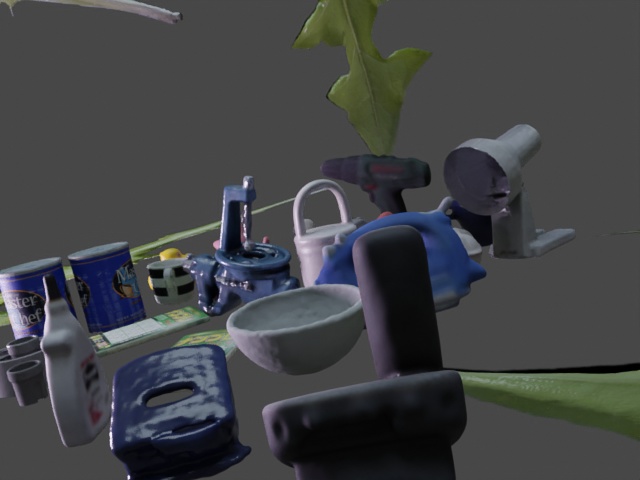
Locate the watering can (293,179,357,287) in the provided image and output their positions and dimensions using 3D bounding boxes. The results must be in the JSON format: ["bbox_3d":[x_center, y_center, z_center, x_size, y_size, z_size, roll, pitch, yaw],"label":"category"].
[{"bbox_3d":[0.006,0.004,0.887,0.172,0.194,0.101,-1,14,45],"label":"watering can"}]

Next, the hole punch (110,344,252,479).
[{"bbox_3d":[-0.123,0.150,0.499,0.109,0.091,0.101,-13,10,-10],"label":"hole punch"}]

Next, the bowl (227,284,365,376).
[{"bbox_3d":[-0.019,0.110,0.662,0.167,0.075,0.167,-11,10,2],"label":"bowl"}]

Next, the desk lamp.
[{"bbox_3d":[0.312,-0.077,0.947,0.204,0.214,0.117,-18,12,-36],"label":"desk lamp"}]

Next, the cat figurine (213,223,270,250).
[{"bbox_3d":[-0.152,0.023,1.184,0.127,0.118,0.067,-6,11,29],"label":"cat figurine"}]

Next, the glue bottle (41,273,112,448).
[{"bbox_3d":[-0.258,0.118,0.590,0.037,0.173,0.078,-12,10,-2],"label":"glue bottle"}]

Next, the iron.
[{"bbox_3d":[0.087,0.033,0.783,0.259,0.141,0.118,-14,10,-14],"label":"iron"}]

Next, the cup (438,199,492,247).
[{"bbox_3d":[0.286,-0.033,1.080,0.117,0.095,0.092,-10,10,9],"label":"cup"}]

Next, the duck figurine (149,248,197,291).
[{"bbox_3d":[-0.323,0.062,1.245,0.105,0.086,0.077,-15,11,-22],"label":"duck figurine"}]

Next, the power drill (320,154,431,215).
[{"bbox_3d":[0.124,-0.082,1.205,0.229,0.208,0.076,-8,10,18],"label":"power drill"}]

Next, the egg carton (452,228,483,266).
[{"bbox_3d":[0.184,0.026,0.928,0.150,0.069,0.107,-10,10,8],"label":"egg carton"}]

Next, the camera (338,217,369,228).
[{"bbox_3d":[0.038,0.019,1.042,0.142,0.101,0.137,-6,11,29],"label":"camera"}]

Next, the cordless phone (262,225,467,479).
[{"bbox_3d":[0.025,0.086,0.415,0.147,0.185,0.094,-11,10,-2],"label":"cordless phone"}]

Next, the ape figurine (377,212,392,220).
[{"bbox_3d":[0.135,-0.010,1.127,0.076,0.092,0.078,-8,10,16],"label":"ape figurine"}]

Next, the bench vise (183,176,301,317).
[{"bbox_3d":[-0.146,0.014,0.922,0.207,0.220,0.121,-9,10,11],"label":"bench vise"}]
